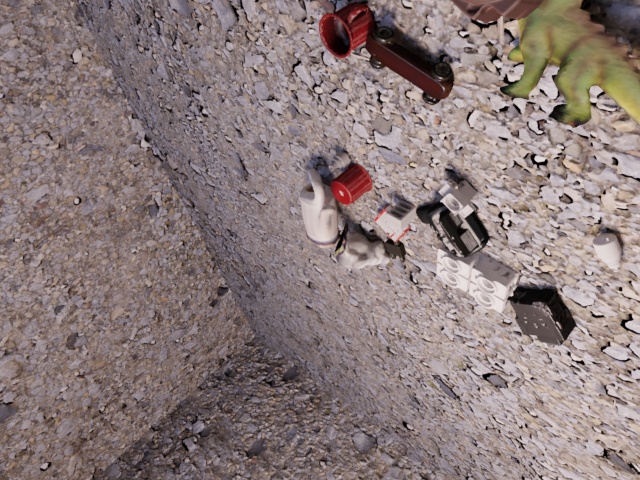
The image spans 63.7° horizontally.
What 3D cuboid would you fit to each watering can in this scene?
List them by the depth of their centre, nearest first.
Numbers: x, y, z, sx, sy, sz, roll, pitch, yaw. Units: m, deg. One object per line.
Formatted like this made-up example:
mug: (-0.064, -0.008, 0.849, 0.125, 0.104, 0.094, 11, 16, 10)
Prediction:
watering can: (0.005, -0.075, 1.483, 0.104, 0.220, 0.354, -12, 27, -5)

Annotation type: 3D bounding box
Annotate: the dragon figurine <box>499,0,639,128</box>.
dragon figurine: (0.373, -0.296, 0.705, 0.415, 0.237, 0.124, 35, 53, 28)

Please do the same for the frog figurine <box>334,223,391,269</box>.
frog figurine: (0.130, 0.038, 1.555, 0.159, 0.120, 0.140, 23, 24, -8)
